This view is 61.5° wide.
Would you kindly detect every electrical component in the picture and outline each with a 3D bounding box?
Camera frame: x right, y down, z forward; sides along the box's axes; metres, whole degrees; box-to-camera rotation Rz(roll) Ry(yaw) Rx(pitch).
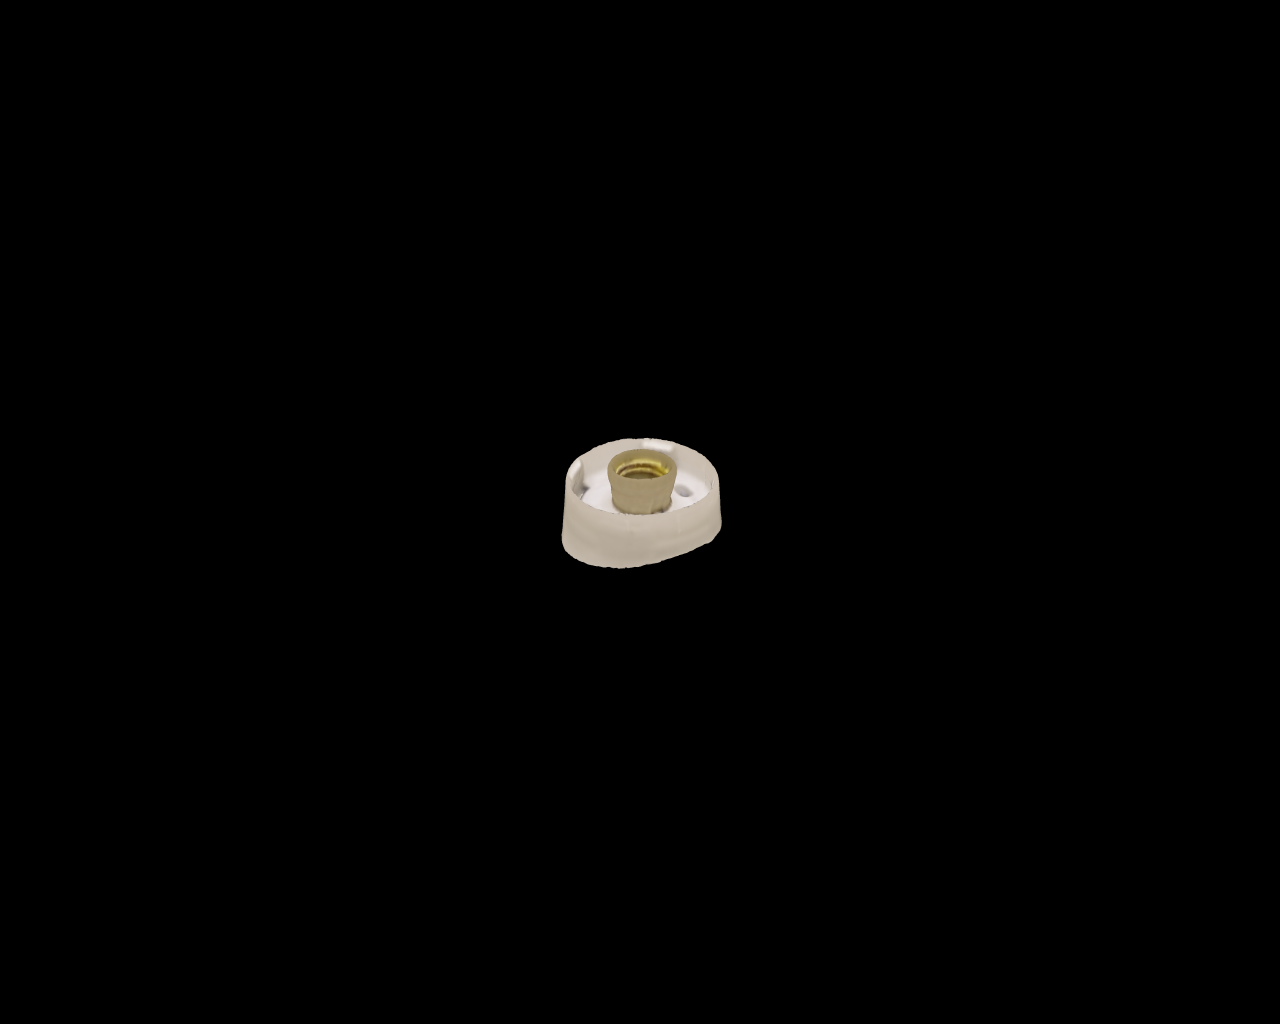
[{"bbox_3d":[0.001,-0.003,0.650,0.099,0.064,0.099,0,34,0],"label":"electrical component"}]
